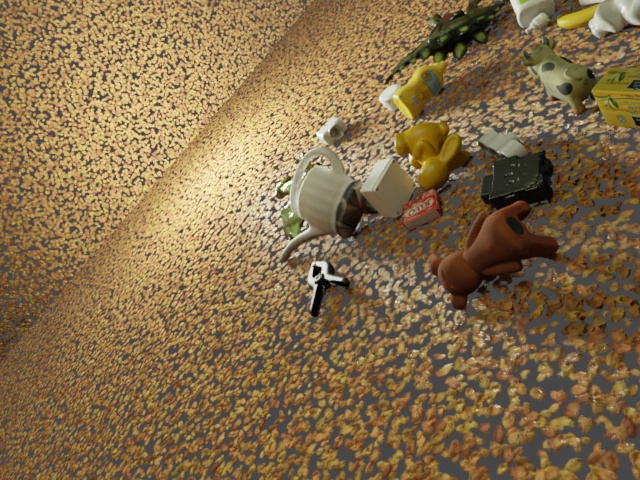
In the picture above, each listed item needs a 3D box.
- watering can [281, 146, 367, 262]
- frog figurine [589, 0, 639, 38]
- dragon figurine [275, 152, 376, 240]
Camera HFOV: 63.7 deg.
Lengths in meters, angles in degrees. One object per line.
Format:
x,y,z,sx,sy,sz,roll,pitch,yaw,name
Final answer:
0.004,-0.068,1.359,0.226,0.104,0.343,25,112,32,watering can
0.698,-0.521,1.161,0.141,0.122,0.156,-97,22,-45,frog figurine
-0.017,-0.103,1.492,0.240,0.121,0.417,-57,42,14,dragon figurine
